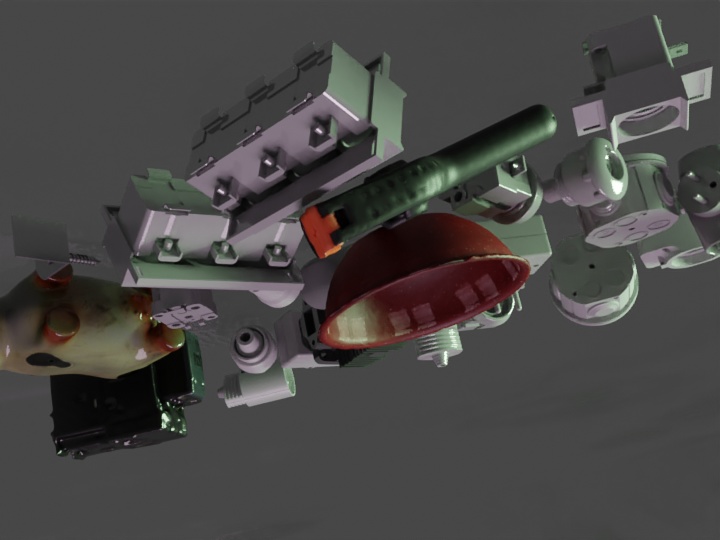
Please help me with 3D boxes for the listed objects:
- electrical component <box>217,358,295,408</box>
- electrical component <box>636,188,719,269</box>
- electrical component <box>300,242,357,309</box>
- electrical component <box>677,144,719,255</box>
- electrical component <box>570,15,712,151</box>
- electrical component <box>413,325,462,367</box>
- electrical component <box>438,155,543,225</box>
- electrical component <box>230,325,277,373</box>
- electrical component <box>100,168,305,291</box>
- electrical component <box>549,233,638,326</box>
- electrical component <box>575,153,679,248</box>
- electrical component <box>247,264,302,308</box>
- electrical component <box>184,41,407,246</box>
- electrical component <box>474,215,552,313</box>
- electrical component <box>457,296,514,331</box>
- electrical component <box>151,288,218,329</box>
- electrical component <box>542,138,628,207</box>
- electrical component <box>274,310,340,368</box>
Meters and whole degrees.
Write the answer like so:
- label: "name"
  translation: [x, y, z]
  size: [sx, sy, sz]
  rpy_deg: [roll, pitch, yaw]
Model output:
- label: "electrical component"
  translation: [-0.115, 0.125, 1.168]
  size: [0.081, 0.043, 0.043]
  rpy_deg: [-14, 160, 7]
- label: "electrical component"
  translation: [0.284, -0.037, 0.930]
  size: [0.089, 0.055, 0.050]
  rpy_deg: [-18, 160, 18]
- label: "electrical component"
  translation: [0.000, 0.000, 0.882]
  size: [0.079, 0.043, 0.077]
  rpy_deg: [-20, 180, -32]
- label: "electrical component"
  translation: [0.271, -0.058, 0.833]
  size: [0.043, 0.077, 0.079]
  rpy_deg: [-25, 157, 33]
- label: "electrical component"
  translation: [0.164, -0.112, 0.638]
  size: [0.081, 0.063, 0.042]
  rpy_deg: [-16, 159, 11]
- label: "electrical component"
  translation: [0.069, 0.052, 1.015]
  size: [0.043, 0.081, 0.043]
  rpy_deg: [-11, 161, -4]
- label: "electrical component"
  translation: [0.099, -0.060, 0.776]
  size: [0.055, 0.048, 0.066]
  rpy_deg: [17, 147, -41]
- label: "electrical component"
  translation: [-0.104, 0.073, 1.030]
  size: [0.043, 0.043, 0.062]
  rpy_deg: [-12, 159, 1]
- label: "electrical component"
  translation: [-0.100, -0.025, 0.717]
  size: [0.121, 0.078, 0.063]
  rpy_deg: [3, 127, -36]
- label: "electrical component"
  translation: [0.211, 0.006, 0.976]
  size: [0.080, 0.080, 0.051]
  rpy_deg: [-15, 155, 8]
- label: "electrical component"
  translation: [0.206, -0.055, 0.843]
  size: [0.080, 0.051, 0.080]
  rpy_deg: [-11, 161, -4]
- label: "electrical component"
  translation: [-0.075, 0.005, 0.866]
  size: [0.040, 0.040, 0.046]
  rpy_deg: [-20, 154, 22]
- label: "electrical component"
  translation: [-0.040, -0.075, 0.619]
  size: [0.121, 0.078, 0.063]
  rpy_deg: [-26, 134, 36]
- label: "electrical component"
  translation: [0.117, 0.000, 0.906]
  size: [0.083, 0.075, 0.047]
  rpy_deg: [-7, 160, -14]
- label: "electrical component"
  translation: [0.121, 0.035, 1.053]
  size: [0.066, 0.048, 0.055]
  rpy_deg: [-5, 167, -19]
- label: "electrical component"
  translation: [-0.134, 0.008, 0.801]
  size: [0.042, 0.063, 0.081]
  rpy_deg: [-16, 160, 9]
- label: "electrical component"
  translation: [0.163, -0.067, 0.797]
  size: [0.048, 0.048, 0.062]
  rpy_deg: [7, 160, -43]
- label: "electrical component"
  translation: [-0.045, 0.074, 1.060]
  size: [0.083, 0.047, 0.076]
  rpy_deg: [0, 157, -31]
